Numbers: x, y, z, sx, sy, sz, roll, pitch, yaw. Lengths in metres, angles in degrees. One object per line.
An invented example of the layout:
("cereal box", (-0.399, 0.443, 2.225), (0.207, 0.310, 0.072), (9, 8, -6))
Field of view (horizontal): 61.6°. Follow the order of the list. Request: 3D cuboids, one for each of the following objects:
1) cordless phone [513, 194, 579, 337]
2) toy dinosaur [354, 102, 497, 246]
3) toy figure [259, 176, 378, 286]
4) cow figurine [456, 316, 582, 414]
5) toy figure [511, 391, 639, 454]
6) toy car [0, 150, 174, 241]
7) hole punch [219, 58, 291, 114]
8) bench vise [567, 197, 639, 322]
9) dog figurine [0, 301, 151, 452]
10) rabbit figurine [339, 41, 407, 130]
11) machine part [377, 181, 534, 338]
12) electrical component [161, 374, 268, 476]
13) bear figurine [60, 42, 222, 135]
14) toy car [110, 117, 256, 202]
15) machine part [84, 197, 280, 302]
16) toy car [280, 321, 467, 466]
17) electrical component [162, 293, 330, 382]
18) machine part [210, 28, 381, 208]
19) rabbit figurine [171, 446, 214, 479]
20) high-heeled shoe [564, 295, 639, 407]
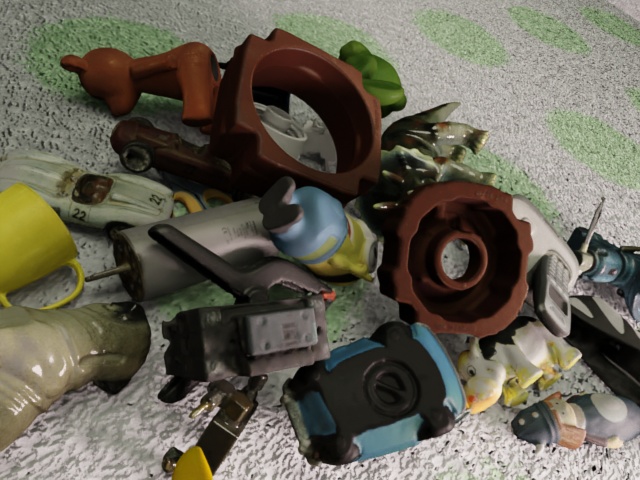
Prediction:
("cordless phone", (0.253, 0.034, 0.663), (0.146, 0.089, 0.184), (50, 28, -4))
("toy dinosaur", (0.149, -0.122, 0.811), (0.192, 0.131, 0.405), (17, 38, -9))
("toy figure", (-0.002, -0.005, 0.597), (0.180, 0.089, 0.082), (30, 64, -50))
("cow figurine", (0.208, 0.134, 0.614), (0.167, 0.068, 0.098), (-8, 46, -33))
("toy figure", (0.284, 0.198, 0.596), (0.154, 0.057, 0.064), (4, 8, -18))
("toy car", (-0.265, -0.049, 0.594), (0.202, 0.056, 0.073), (15, 44, -11))
("hole punch", (-0.095, -0.224, 0.831), (0.142, 0.092, 0.116), (8, 15, -13))
("bench vise", (0.461, 0.062, 0.737), (0.223, 0.128, 0.241), (22, 16, -34))
("dog figurine", (-0.232, 0.124, 0.424), (0.190, 0.121, 0.172), (16, 75, -34))
("rabbit figurine", (0.048, -0.226, 0.832), (0.159, 0.121, 0.170), (44, 32, 25))
("machine part", (0.146, 0.020, 0.587), (0.179, 0.056, 0.179), (-1, 93, -16))
("electrical component", (-0.089, 0.156, 0.448), (0.045, 0.102, 0.078), (33, 20, 2))
("bear figurine", (-0.235, -0.203, 0.733), (0.196, 0.120, 0.131), (-8, 92, 2))
("toy car", (-0.153, -0.097, 0.661), (0.202, 0.053, 0.089), (18, 23, -24))
("machine part", (-0.128, 0.006, 0.585), (0.243, 0.079, 0.079), (-17, 57, -35))
("toy car", (0.045, 0.152, 0.500), (0.162, 0.102, 0.109), (-19, 63, -17))
("electrical component", (-0.060, 0.080, 0.452), (0.115, 0.134, 0.058), (-5, 83, -34))
("machine part", (-0.026, -0.141, 0.666), (0.201, 0.087, 0.201), (19, 58, -27))
("rabbit figurine", (-0.063, 0.216, 0.343), (0.122, 0.173, 0.162), (-23, 65, -34))
("high-heeled shoe", (0.366, 0.166, 0.644), (0.145, 0.086, 0.249), (16, 38, -8))
